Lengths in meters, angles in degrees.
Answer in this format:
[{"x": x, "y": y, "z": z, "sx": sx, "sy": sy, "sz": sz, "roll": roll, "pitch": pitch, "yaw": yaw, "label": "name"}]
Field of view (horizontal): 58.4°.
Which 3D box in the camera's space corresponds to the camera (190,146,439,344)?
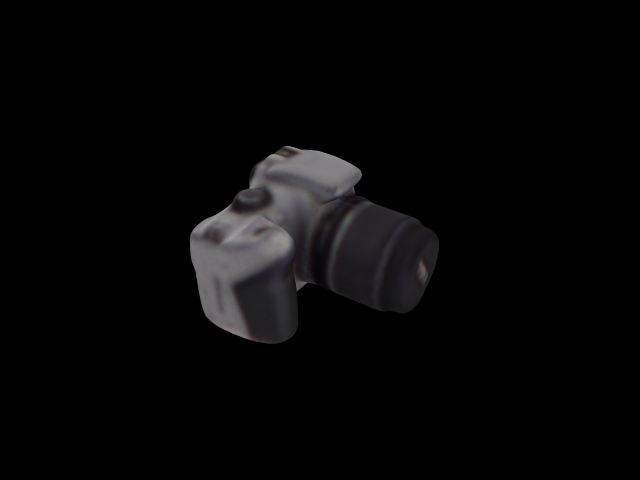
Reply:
[{"x": 0.004, "y": 0.001, "z": 0.400, "sx": 0.136, "sy": 0.101, "sz": 0.143, "roll": 21, "pitch": 41, "yaw": 27, "label": "camera"}]
